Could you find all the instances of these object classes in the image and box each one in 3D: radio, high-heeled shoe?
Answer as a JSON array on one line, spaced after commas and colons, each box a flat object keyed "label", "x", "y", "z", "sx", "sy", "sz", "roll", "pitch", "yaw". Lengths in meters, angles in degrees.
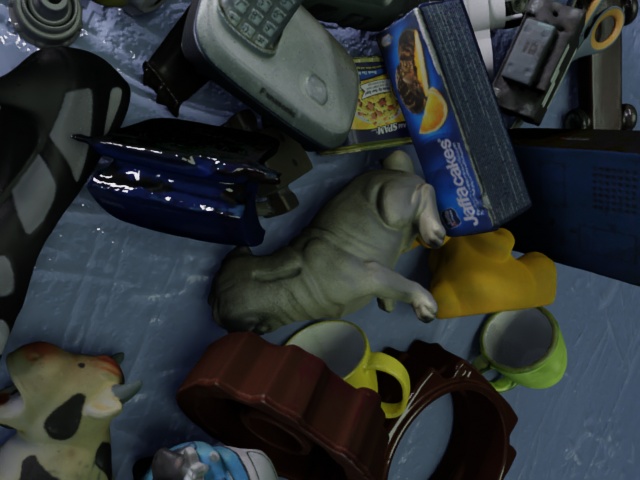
[{"label": "radio", "x": 0.267, "y": -0.044, "z": 0.562, "sx": 0.073, "sy": 0.230, "sz": 0.131, "roll": -21, "pitch": 111, "yaw": -23}, {"label": "high-heeled shoe", "x": -0.208, "y": -0.014, "z": 0.392, "sx": 0.145, "sy": 0.086, "sz": 0.248, "roll": -23, "pitch": 131, "yaw": -58}]

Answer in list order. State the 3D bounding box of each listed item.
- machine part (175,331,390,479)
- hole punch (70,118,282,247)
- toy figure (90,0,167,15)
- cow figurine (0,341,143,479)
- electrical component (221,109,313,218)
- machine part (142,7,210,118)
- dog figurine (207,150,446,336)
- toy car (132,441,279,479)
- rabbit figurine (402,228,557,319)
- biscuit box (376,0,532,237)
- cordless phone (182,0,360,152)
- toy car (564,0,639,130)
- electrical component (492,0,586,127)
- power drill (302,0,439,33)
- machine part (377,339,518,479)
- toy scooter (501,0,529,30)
[{"label": "machine part", "x": -0.031, "y": 0.144, "z": 0.442, "sx": 0.179, "sy": 0.179, "sz": 0.056, "roll": 50, "pitch": 48, "yaw": -26}, {"label": "hole punch", "x": -0.095, "y": -0.035, "z": 0.393, "sx": 0.142, "sy": 0.116, "sz": 0.092, "roll": 14, "pitch": 108, "yaw": 4}, {"label": "toy figure", "x": -0.119, "y": -0.249, "z": 0.389, "sx": 0.089, "sy": 0.082, "sz": 0.180, "roll": 30, "pitch": 89, "yaw": -11}, {"label": "cow figurine", "x": -0.191, "y": 0.167, "z": 0.401, "sx": 0.127, "sy": 0.086, "sz": 0.194, "roll": -17, "pitch": 109, "yaw": -30}, {"label": "electrical component", "x": -0.051, "y": -0.070, "z": 0.470, "sx": 0.102, "sy": 0.045, "sz": 0.078, "roll": 59, "pitch": 37, "yaw": -15}, {"label": "machine part", "x": -0.094, "y": -0.167, "z": 0.440, "sx": 0.084, "sy": 0.039, "sz": 0.139, "roll": 42, "pitch": 73, "yaw": -37}, {"label": "dog figurine", "x": 0.000, "y": 0.000, "z": 0.482, "sx": 0.190, "sy": 0.121, "sz": 0.172, "roll": 4, "pitch": 78, "yaw": -21}, {"label": "toy car", "x": -0.082, "y": 0.203, "z": 0.418, "sx": 0.103, "sy": 0.161, "sz": 0.109, "roll": -7, "pitch": 61, "yaw": -32}, {"label": "rabbit figurine", "x": 0.151, "y": -0.002, "z": 0.583, "sx": 0.162, "sy": 0.122, "sz": 0.173, "roll": 1, "pitch": 82, "yaw": -22}, {"label": "biscuit box", "x": 0.121, "y": -0.105, "z": 0.486, "sx": 0.063, "sy": 0.059, "sz": 0.202, "roll": -25, "pitch": 98, "yaw": -32}, {"label": "cordless phone", "x": -0.001, "y": -0.173, "z": 0.392, "sx": 0.146, "sy": 0.089, "sz": 0.184, "roll": 31, "pitch": 101, "yaw": -35}, {"label": "toy car", "x": 0.358, "y": -0.223, "z": 0.692, "sx": 0.089, "sy": 0.053, "sz": 0.202, "roll": -10, "pitch": 101, "yaw": -9}, {"label": "electrical component", "x": 0.230, "y": -0.187, "z": 0.571, "sx": 0.134, "sy": 0.058, "sz": 0.114, "roll": -11, "pitch": 125, "yaw": -64}, {"label": "power drill", "x": 0.028, "y": -0.293, "z": 0.475, "sx": 0.232, "sy": 0.086, "sz": 0.207, "roll": -18, "pitch": 113, "yaw": -38}, {"label": "machine part", "x": 0.116, "y": 0.232, "z": 0.594, "sx": 0.201, "sy": 0.087, "sz": 0.201, "roll": 47, "pitch": 73, "yaw": -29}, {"label": "toy scooter", "x": 0.241, "y": -0.334, "z": 0.589, "sx": 0.184, "sy": 0.075, "sz": 0.135, "roll": -41, "pitch": 125, "yaw": -17}]
